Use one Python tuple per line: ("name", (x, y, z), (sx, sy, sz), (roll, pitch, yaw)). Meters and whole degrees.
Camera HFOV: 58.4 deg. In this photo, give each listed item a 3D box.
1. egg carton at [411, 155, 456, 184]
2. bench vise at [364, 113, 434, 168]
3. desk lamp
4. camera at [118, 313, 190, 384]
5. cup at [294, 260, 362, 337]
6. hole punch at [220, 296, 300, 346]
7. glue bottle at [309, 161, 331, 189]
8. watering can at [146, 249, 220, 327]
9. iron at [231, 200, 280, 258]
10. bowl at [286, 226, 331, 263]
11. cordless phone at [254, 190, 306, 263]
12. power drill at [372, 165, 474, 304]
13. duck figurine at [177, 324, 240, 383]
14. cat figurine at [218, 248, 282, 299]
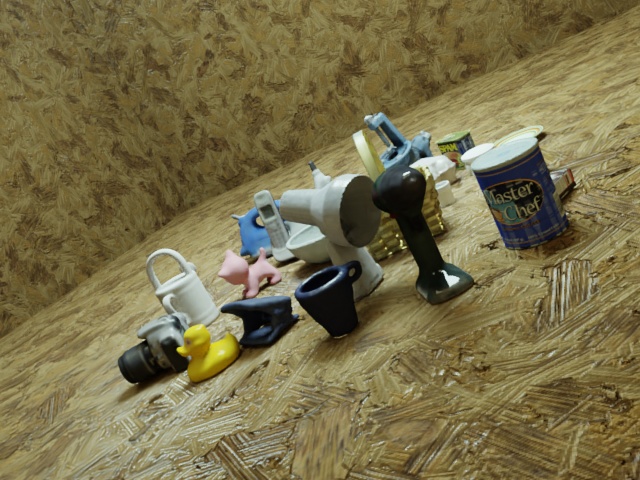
("egg carton", (0.259, -0.155, 1.403), (0.107, 0.069, 0.150), (-33, 15, -20))
("bench vise", (0.206, -0.256, 1.549), (0.121, 0.220, 0.208), (-14, 19, 42))
("desk lamp", (0.027, -0.002, 0.992), (0.202, 0.214, 0.118), (-13, 21, 46))
("camera", (-0.324, 0.210, 1.124), (0.137, 0.101, 0.143), (-29, 14, -5))
("cup", (0.029, 0.094, 0.892), (0.118, 0.095, 0.091), (-33, 15, -20))
("hole punch", (-0.109, 0.129, 1.032), (0.108, 0.091, 0.101), (-12, 21, 46))
("glue bottle", (0.013, -0.145, 1.610), (0.078, 0.173, 0.037), (-30, 15, -11))
("watering can", (-0.315, 0.107, 1.280), (0.101, 0.194, 0.172), (-30, 14, -8))
("iron", (-0.117, -0.050, 1.579), (0.258, 0.141, 0.119), (-23, 15, 17))
("bowl", (0.012, 0.005, 1.284), (0.167, 0.075, 0.167), (-26, 14, 7))
("cordless phone", (-0.076, -0.048, 1.406), (0.147, 0.185, 0.094), (-23, 15, 19))
("power drill", (0.144, -0.018, 0.840), (0.075, 0.208, 0.229), (-28, 14, -2))
("duck figurine", (-0.199, 0.187, 1.004), (0.104, 0.086, 0.077), (-30, 14, -10))
("cat figurine", (-0.168, 0.068, 1.305), (0.128, 0.118, 0.067), (-32, 15, -17))
